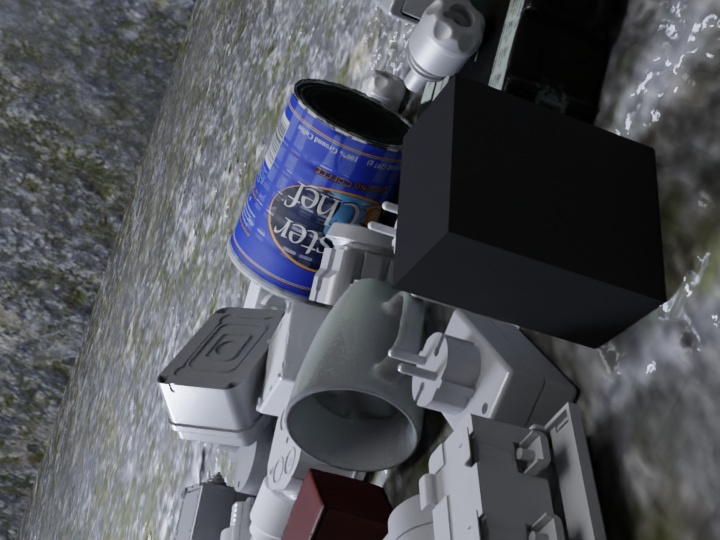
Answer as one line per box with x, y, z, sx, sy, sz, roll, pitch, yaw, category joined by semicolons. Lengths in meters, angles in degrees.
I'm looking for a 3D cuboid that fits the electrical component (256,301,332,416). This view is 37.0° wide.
-0.037;0.073;0.800;0.096;0.061;0.061;123;157;-60;electrical component

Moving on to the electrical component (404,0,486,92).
0.042;-0.120;0.590;0.061;0.035;0.035;130;151;-54;electrical component

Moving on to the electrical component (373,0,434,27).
0.054;-0.187;0.698;0.061;0.096;0.061;-115;45;-63;electrical component

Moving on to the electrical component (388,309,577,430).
0.050;0.053;0.529;0.083;0.076;0.047;-125;55;-67;electrical component

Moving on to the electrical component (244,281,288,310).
-0.071;0.036;0.940;0.077;0.047;0.065;-178;104;-71;electrical component

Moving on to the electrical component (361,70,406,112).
0.012;-0.128;0.865;0.035;0.035;0.061;-109;37;-61;electrical component

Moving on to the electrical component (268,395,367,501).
-0.026;0.121;0.731;0.080;0.051;0.080;-163;90;-72;electrical component

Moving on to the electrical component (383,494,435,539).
0.023;0.178;0.534;0.073;0.052;0.138;-93;27;-47;electrical component

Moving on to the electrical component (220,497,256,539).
-0.088;0.216;0.837;0.043;0.043;0.081;129;151;-49;electrical component

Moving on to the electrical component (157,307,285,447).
-0.100;0.084;0.865;0.113;0.078;0.057;-54;-41;-50;electrical component

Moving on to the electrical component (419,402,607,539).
0.065;0.123;0.443;0.121;0.063;0.078;-92;26;-44;electrical component

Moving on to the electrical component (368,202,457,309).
0.043;-0.020;0.612;0.065;0.077;0.047;127;153;-46;electrical component

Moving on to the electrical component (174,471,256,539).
-0.119;0.218;0.897;0.062;0.061;0.096;146;138;-62;electrical component

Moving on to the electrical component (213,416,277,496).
-0.099;0.134;0.892;0.138;0.074;0.052;-118;48;-65;electrical component

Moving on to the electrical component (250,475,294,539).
-0.062;0.186;0.794;0.040;0.040;0.078;-122;51;-66;electrical component

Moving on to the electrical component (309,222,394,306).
0.000;0.000;0.752;0.078;0.058;0.057;-172;95;-71;electrical component
